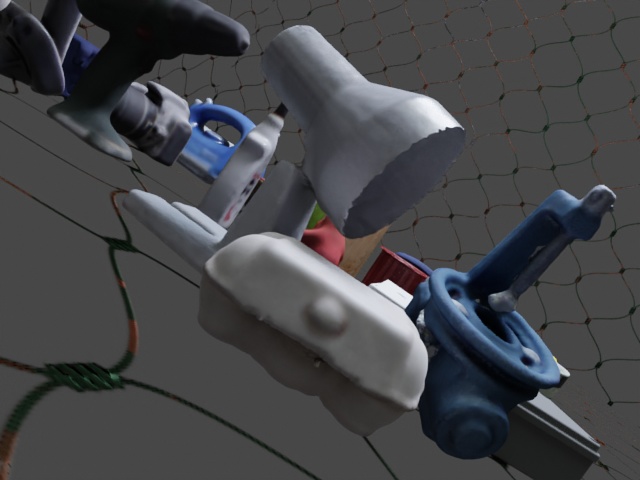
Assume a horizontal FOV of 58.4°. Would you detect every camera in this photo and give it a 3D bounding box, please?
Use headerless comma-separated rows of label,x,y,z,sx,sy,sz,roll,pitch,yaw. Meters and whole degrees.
camera,-0.277,-0.199,0.866,0.142,0.101,0.137,37,6,34

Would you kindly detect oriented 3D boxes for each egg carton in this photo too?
egg carton,-0.003,0.053,0.361,0.150,0.069,0.107,34,5,2

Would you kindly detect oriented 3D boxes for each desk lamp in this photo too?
desk lamp,-0.020,-0.056,0.466,0.202,0.213,0.118,35,5,21

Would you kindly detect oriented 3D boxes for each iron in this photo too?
iron,-0.192,-0.185,1.037,0.257,0.141,0.119,35,5,22

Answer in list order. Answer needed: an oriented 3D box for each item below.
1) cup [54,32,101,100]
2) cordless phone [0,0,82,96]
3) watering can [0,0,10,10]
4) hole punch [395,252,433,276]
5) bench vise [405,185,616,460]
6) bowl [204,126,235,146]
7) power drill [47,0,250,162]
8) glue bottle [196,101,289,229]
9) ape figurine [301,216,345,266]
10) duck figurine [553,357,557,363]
cup,-0.364,-0.251,0.840,0.092,0.095,0.117,30,6,-33
cordless phone,-0.369,-0.302,0.770,0.147,0.185,0.094,36,5,30
watering can,-0.437,-0.341,0.664,0.173,0.194,0.100,31,5,-27
hole punch,0.170,0.083,1.065,0.108,0.091,0.101,36,5,24
bench vise,0.129,0.039,0.468,0.122,0.219,0.206,31,5,-28
bowl,-0.213,-0.176,1.206,0.167,0.074,0.167,33,5,-3
power drill,-0.217,-0.205,0.676,0.229,0.208,0.076,35,5,16
glue bottle,-0.080,-0.091,0.653,0.037,0.173,0.078,33,5,-2
ape figurine,0.007,0.003,0.783,0.078,0.092,0.076,32,5,-17
duck figurine,0.332,0.211,0.886,0.077,0.086,0.105,36,5,23
